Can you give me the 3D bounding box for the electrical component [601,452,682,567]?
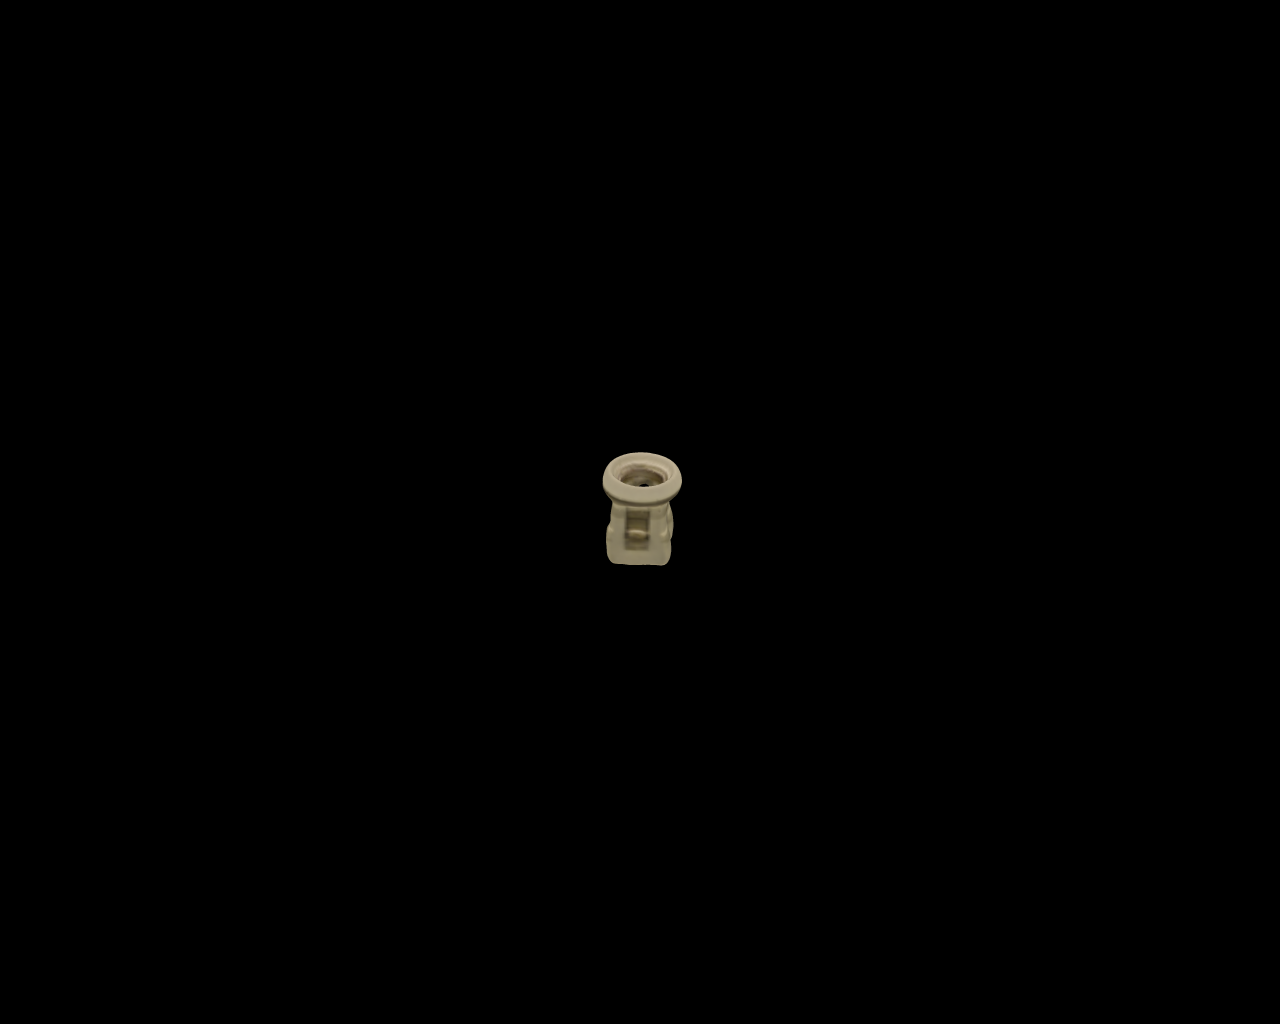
[{"bbox_3d":[0.001,-0.003,0.650,0.048,0.055,0.066,2,31,3],"label":"electrical component"}]
